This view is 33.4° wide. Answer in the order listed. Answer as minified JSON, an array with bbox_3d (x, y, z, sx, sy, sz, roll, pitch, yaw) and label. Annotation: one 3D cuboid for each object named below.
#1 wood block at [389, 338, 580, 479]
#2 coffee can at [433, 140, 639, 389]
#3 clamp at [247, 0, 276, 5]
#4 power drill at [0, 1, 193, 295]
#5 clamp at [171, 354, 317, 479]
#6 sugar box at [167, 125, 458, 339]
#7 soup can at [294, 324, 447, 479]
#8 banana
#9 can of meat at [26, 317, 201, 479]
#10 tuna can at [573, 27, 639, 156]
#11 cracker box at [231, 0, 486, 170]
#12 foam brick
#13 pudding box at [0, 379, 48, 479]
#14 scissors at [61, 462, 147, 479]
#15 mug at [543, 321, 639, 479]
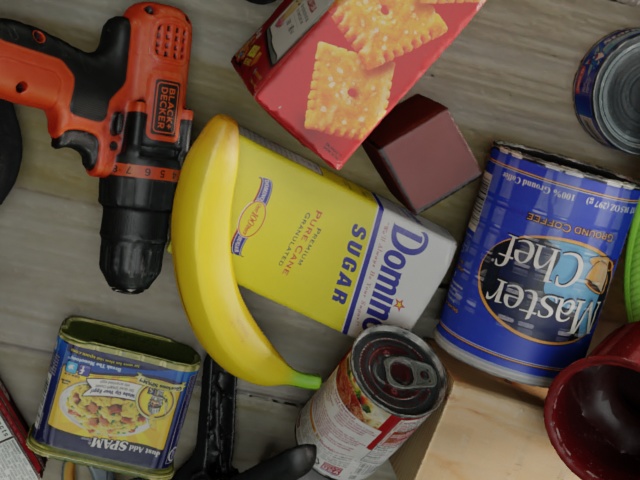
[{"bbox_3d":[0.161,0.151,0.755,0.206,0.091,0.090,18,102,-11],"label":"wood block"},{"bbox_3d":[0.144,0.015,0.712,0.102,0.103,0.140,13,102,-11],"label":"coffee can"},{"bbox_3d":[-0.133,-0.217,0.652,0.210,0.036,0.164,-8,105,-5],"label":"clamp"},{"bbox_3d":[-0.164,-0.062,0.634,0.187,0.057,0.184,6,90,-40],"label":"power drill"},{"bbox_3d":[-0.073,0.161,0.739,0.039,0.120,0.172,13,122,-39],"label":"clamp"},{"bbox_3d":[-0.005,0.001,0.718,0.176,0.048,0.093,25,103,-11],"label":"sugar box"},{"bbox_3d":[0.032,0.112,0.716,0.068,0.068,0.102,20,137,-12],"label":"soup can"},{"bbox_3d":[-0.059,0.019,0.678,0.069,0.037,0.198,-22,114,-10],"label":"banana"},{"bbox_3d":[-0.138,0.106,0.723,0.102,0.057,0.084,15,100,-11],"label":"can of meat"},{"bbox_3d":[0.219,-0.101,0.729,0.086,0.034,0.086,-2,105,-8],"label":"tuna can"},{"bbox_3d":[0.046,-0.153,0.626,0.072,0.164,0.214,41,96,-17],"label":"cracker box"},{"bbox_3d":[0.063,-0.057,0.697,0.051,0.078,0.053,-32,107,0],"label":"foam brick"},{"bbox_3d":[-0.257,0.143,0.726,0.113,0.039,0.090,-25,106,-2],"label":"pudding box"},{"bbox_3d":[-0.130,0.238,0.754,0.096,0.016,0.202,-4,109,32],"label":"scissors"},{"bbox_3d":[0.200,0.112,0.666,0.093,0.081,0.117,-1,107,36],"label":"mug"}]
